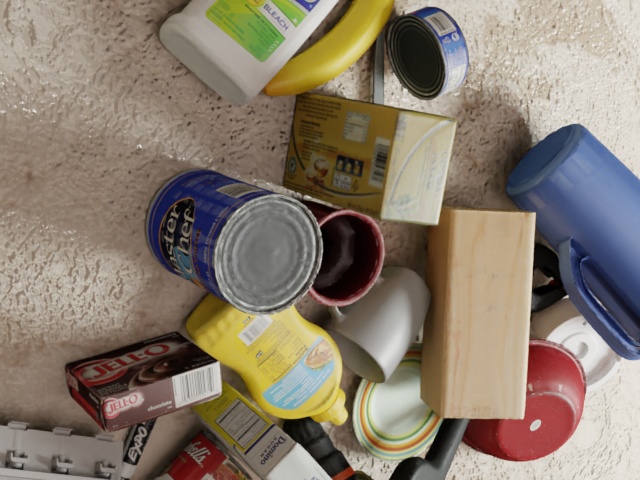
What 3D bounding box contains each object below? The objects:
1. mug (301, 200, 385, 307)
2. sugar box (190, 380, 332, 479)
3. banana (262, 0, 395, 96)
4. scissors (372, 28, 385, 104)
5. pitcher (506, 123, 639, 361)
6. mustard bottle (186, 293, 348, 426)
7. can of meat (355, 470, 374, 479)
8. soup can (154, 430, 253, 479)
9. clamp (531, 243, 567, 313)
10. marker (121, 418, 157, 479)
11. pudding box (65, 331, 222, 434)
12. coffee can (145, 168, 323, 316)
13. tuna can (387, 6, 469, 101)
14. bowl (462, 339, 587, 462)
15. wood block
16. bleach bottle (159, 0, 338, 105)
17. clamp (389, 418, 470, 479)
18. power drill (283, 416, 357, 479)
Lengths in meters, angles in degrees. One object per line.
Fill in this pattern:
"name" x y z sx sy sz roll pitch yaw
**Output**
"mug" -0.007 0.001 1.004 0.117 0.082 0.093 44 78 -33
"sugar box" -0.049 0.190 0.968 0.048 0.176 0.093 -46 121 -14
"banana" 0.021 -0.203 1.001 0.069 0.037 0.197 32 80 -4
"scissors" 0.071 -0.109 1.066 0.096 0.016 0.202 9 97 -35
"pitcher" 0.311 0.001 1.138 0.242 0.149 0.145 44 105 -10
"mustard bottle" -0.034 0.115 1.023 0.096 0.058 0.191 -45 117 -8
"can of meat" 0.037 0.310 1.126 0.102 0.058 0.084 -45 123 -14
"soup can" -0.122 0.239 1.001 0.102 0.069 0.068 -45 121 -14
"clamp" 0.208 0.047 1.178 0.171 0.039 0.120 22 95 -28
"marker" -0.170 0.188 0.987 0.020 0.020 0.121 23 90 -34
"pudding box" -0.155 0.123 0.938 0.113 0.090 0.039 -13 111 -30
"coffee can" -0.077 -0.001 0.924 0.102 0.141 0.103 -8 106 -31
"tuna can" 0.104 -0.180 1.026 0.033 0.086 0.086 -26 115 -27
"bowl" 0.230 0.191 1.183 0.162 0.055 0.162 -5 118 -10
"wood block" 0.159 0.071 1.088 0.090 0.091 0.206 2 94 -8
"bleach bottle" -0.026 -0.242 0.942 0.102 0.068 0.250 41 74 -14
"clamp" 0.110 0.252 1.089 0.209 0.036 0.164 11 80 -59
"power drill" -0.040 0.284 1.043 0.187 0.057 0.184 -28 79 -13
